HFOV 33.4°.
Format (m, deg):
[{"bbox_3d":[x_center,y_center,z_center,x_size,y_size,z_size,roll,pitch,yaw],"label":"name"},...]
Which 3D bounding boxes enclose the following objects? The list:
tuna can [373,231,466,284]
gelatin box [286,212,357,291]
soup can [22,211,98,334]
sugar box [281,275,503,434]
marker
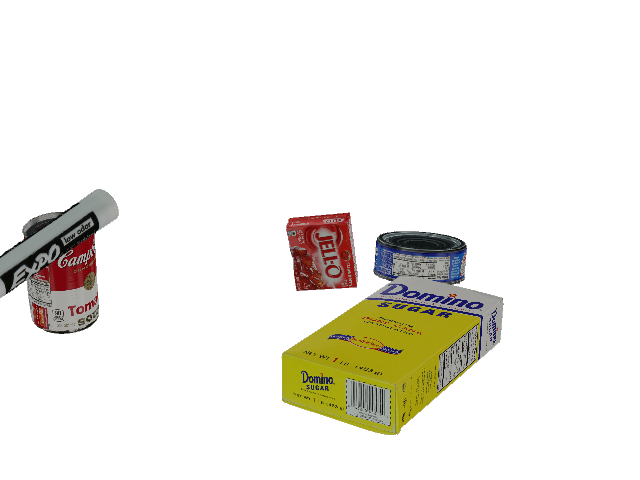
[{"bbox_3d":[0.093,0.016,0.994,0.086,0.034,0.086,3,12,-1],"label":"tuna can"},{"bbox_3d":[0.003,0.014,1.247,0.073,0.089,0.030,-4,28,8],"label":"gelatin box"},{"bbox_3d":[-0.254,0.032,1.050,0.068,0.102,0.068,2,28,-1],"label":"soup can"},{"bbox_3d":[0.058,0.078,0.786,0.093,0.048,0.175,13,26,29],"label":"sugar box"},{"bbox_3d":[-0.150,0.011,0.538,0.020,0.020,0.120,0,31,43],"label":"marker"}]
